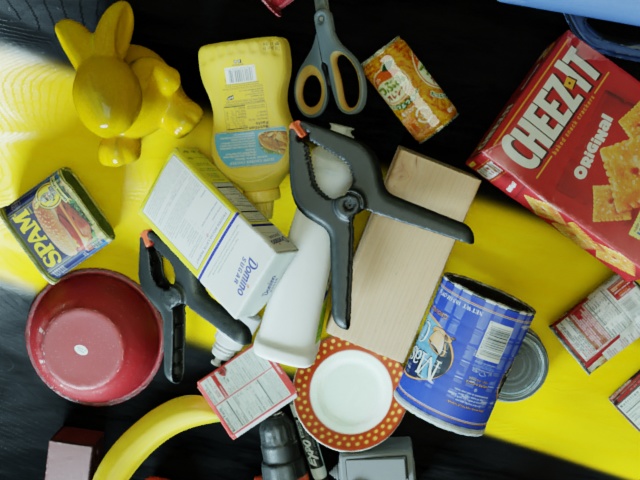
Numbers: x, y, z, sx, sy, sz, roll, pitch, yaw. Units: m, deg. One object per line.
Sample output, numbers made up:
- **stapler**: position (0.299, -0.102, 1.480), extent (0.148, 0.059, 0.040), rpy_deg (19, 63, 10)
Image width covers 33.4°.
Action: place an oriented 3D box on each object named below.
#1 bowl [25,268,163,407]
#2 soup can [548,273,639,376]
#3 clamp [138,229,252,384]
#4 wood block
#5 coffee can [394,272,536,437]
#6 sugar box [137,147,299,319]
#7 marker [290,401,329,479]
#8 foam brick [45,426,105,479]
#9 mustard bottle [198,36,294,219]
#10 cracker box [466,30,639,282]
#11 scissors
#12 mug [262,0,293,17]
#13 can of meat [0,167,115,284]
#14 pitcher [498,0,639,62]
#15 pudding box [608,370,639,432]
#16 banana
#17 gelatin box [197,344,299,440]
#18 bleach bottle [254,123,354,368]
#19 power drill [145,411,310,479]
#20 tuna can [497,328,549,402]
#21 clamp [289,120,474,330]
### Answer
- **bowl**: position (-0.256, 0.115, 1.186), extent (0.162, 0.055, 0.162), rpy_deg (1, 98, 4)
- **soup can**: position (0.306, 0.087, 1.143), extent (0.102, 0.068, 0.068), rpy_deg (-40, 94, 7)
- **clamp**: position (-0.157, 0.071, 1.170), extent (0.120, 0.039, 0.171), rpy_deg (-38, 75, 20)
- **wood block**: position (0.086, 0.013, 1.134), extent (0.091, 0.090, 0.206), rpy_deg (22, 98, 0)
- **coffee can**: position (0.149, 0.117, 1.108), extent (0.103, 0.103, 0.140), rpy_deg (22, 98, 0)
- **sugar box**: position (-0.109, -0.010, 1.117), extent (0.176, 0.048, 0.093), rpy_deg (44, 117, 23)
- **marker**: position (-0.008, 0.239, 1.208), extent (0.020, 0.020, 0.121), rpy_deg (-16, 97, 5)
- **foam brick**: position (-0.279, 0.258, 1.209), extent (0.051, 0.053, 0.078), rpy_deg (8, 99, 2)
- **mustard bottle**: position (-0.070, -0.116, 1.138), extent (0.096, 0.058, 0.191), rpy_deg (-5, 98, 12)
- **cracker box**: position (0.286, -0.085, 1.094), extent (0.213, 0.072, 0.164), rpy_deg (36, 80, -2)
- **scissors**: position (-0.008, -0.219, 1.138), extent (0.096, 0.016, 0.202), rpy_deg (-28, 77, 33)
- **mug**: position (-0.043, -0.299, 1.086), extent (0.081, 0.093, 0.117), rpy_deg (-35, 110, 12)
- **can of meat**: position (-0.285, -0.017, 1.168), extent (0.084, 0.057, 0.102), rpy_deg (-34, 96, 5)
- **pitcher**: position (0.298, -0.270, 1.069), extent (0.243, 0.145, 0.149), rpy_deg (8, 86, 6)
- **pudding box**: position (0.388, 0.186, 1.168), extent (0.090, 0.039, 0.113), rpy_deg (-44, 92, 9)
- **banana**: position (-0.188, 0.229, 1.192), extent (0.198, 0.037, 0.070), rpy_deg (-34, 54, -2)
- **gelatin box**: position (-0.080, 0.165, 1.176), extent (0.089, 0.030, 0.073), rpy_deg (-34, 73, -7)
- **bleach bottle**: position (-0.007, 0.001, 1.130), extent (0.068, 0.102, 0.251), rpy_deg (14, 99, 2)
- **power drill**: position (-0.102, 0.292, 1.202), extent (0.187, 0.057, 0.184), rpy_deg (-9, 95, 5)
- **tuna can**: position (0.207, 0.134, 1.173), extent (0.086, 0.033, 0.086), rpy_deg (0, 98, 3)
- **clamp**: position (0.028, -0.025, 1.070), extent (0.164, 0.036, 0.210), rpy_deg (-42, 85, 8)
